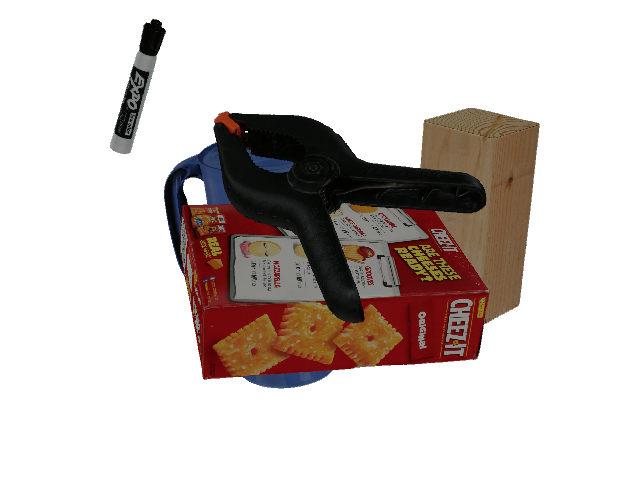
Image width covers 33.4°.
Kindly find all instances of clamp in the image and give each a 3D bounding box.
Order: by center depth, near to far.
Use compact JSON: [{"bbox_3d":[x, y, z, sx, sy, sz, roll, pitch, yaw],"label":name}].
[{"bbox_3d":[-0.004,-0.022,0.619,0.172,0.039,0.120,23,49,27],"label":"clamp"}]

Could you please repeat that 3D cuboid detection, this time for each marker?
[{"bbox_3d":[-0.155,-0.130,0.907,0.020,0.121,0.020,17,26,-9],"label":"marker"}]

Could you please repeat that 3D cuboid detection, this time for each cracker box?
[{"bbox_3d":[0.003,0.033,0.845,0.213,0.072,0.164,-2,29,-13],"label":"cracker box"}]

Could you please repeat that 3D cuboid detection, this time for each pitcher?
[{"bbox_3d":[-0.053,0.019,1.060,0.144,0.243,0.149,-20,26,-35],"label":"pitcher"}]

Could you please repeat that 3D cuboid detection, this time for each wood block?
[{"bbox_3d":[0.162,-0.026,1.130,0.090,0.206,0.090,20,27,38],"label":"wood block"}]
